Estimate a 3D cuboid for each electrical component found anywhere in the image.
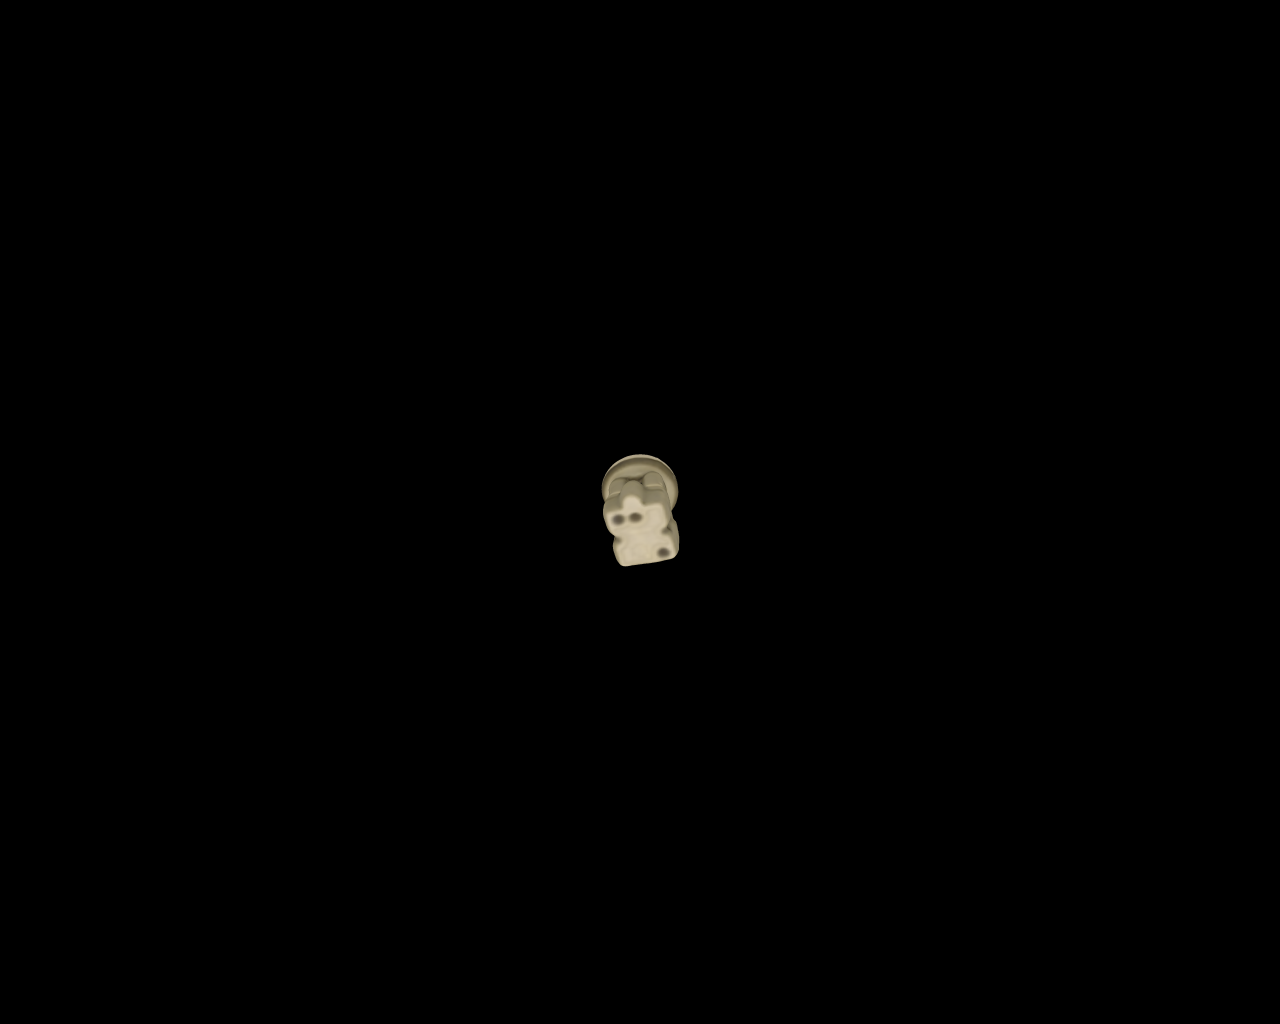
[{"bbox_3d":[0.001,-0.003,0.650,0.048,0.066,0.055,-9,36,7],"label":"electrical component"}]
